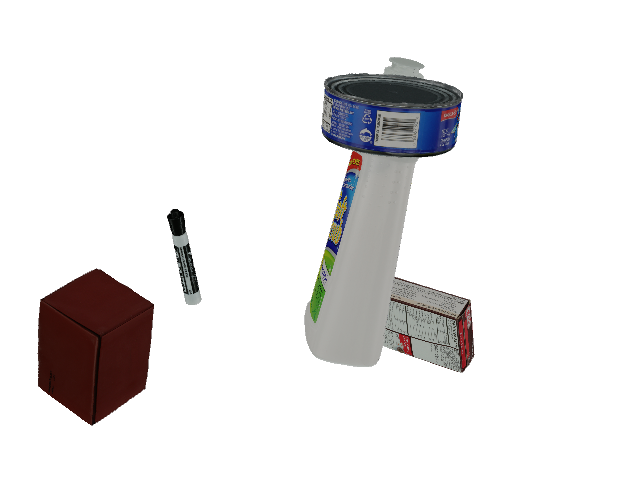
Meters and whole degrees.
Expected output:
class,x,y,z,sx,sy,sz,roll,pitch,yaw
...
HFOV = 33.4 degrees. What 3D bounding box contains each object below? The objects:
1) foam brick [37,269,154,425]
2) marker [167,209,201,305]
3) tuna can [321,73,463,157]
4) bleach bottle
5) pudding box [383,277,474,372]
class,x,y,z,sx,sy,sz,roll,pitch,yaw
foam brick,-0.146,0.068,0.692,0.053,0.078,0.051,30,39,23
marker,-0.154,0.019,1.207,0.020,0.121,0.020,-6,31,3
tuna can,0.044,-0.078,0.659,0.086,0.034,0.086,4,20,-2
bleach bottle,0.042,-0.027,0.876,0.068,0.251,0.102,10,22,-6
pudding box,0.118,0.095,1.225,0.114,0.090,0.039,15,46,27
